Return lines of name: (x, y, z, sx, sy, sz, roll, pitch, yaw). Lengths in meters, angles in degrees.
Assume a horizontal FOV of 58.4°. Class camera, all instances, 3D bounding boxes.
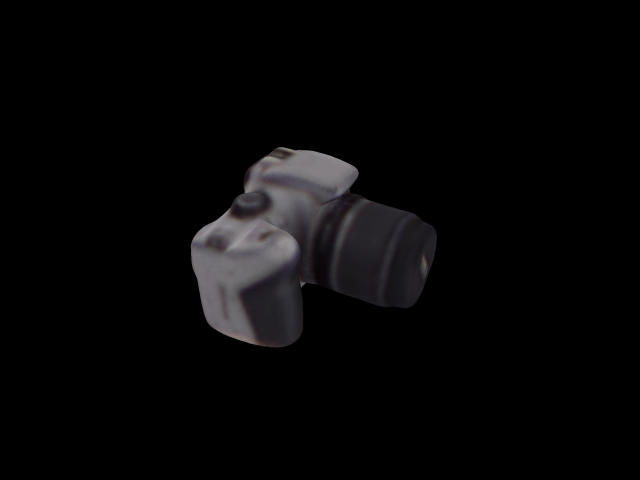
camera: (0.004, 0.001, 0.400, 0.136, 0.101, 0.143, 17, 40, 22)
